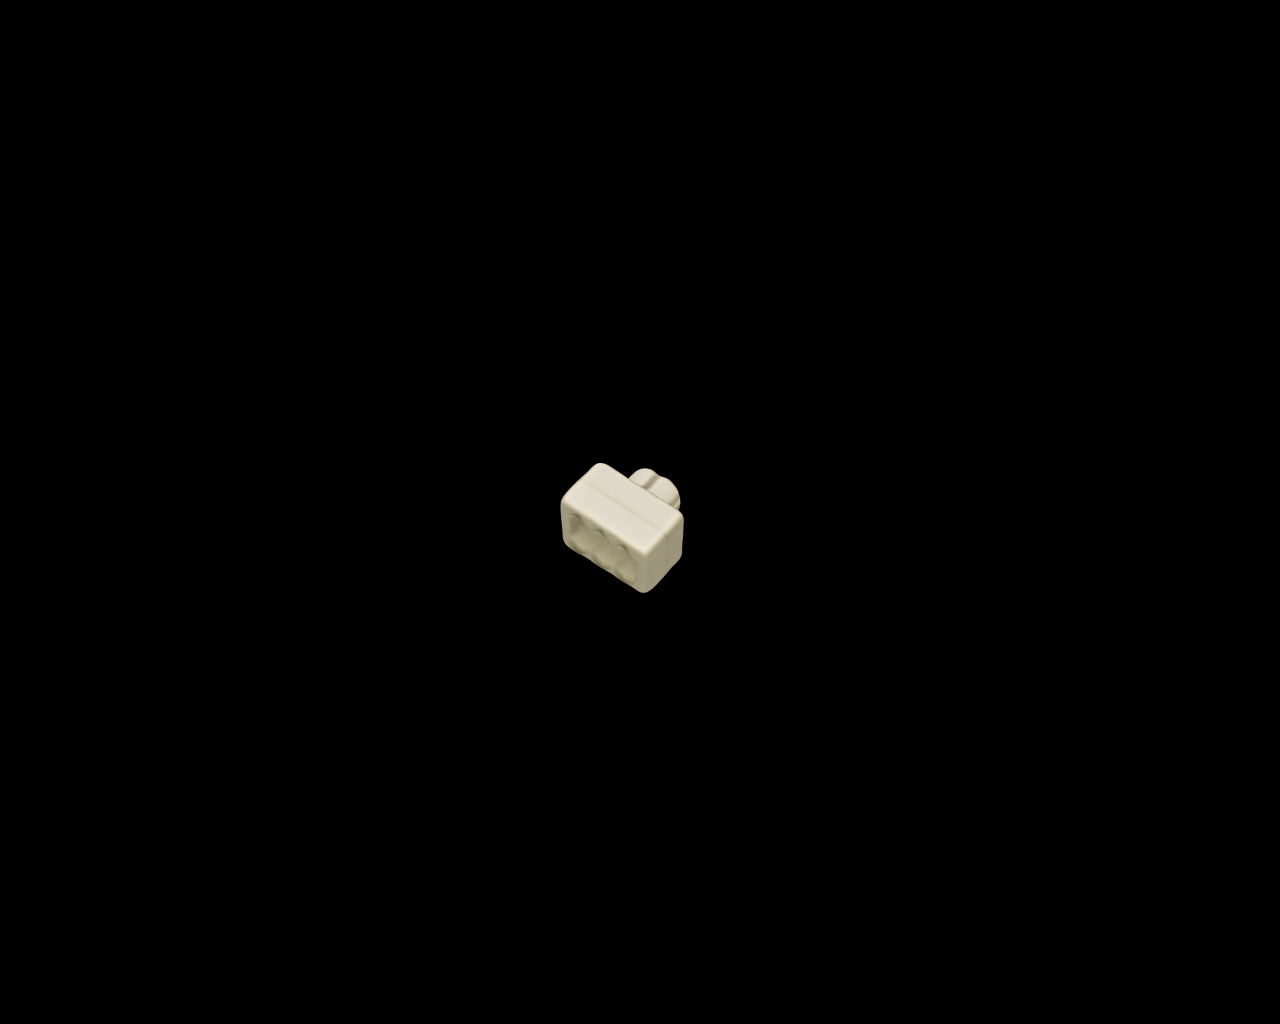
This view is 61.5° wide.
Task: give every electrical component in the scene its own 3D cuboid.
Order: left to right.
[{"bbox_3d":[0.001,-0.003,0.650,0.066,0.077,0.047,33,-29,21],"label":"electrical component"}]
